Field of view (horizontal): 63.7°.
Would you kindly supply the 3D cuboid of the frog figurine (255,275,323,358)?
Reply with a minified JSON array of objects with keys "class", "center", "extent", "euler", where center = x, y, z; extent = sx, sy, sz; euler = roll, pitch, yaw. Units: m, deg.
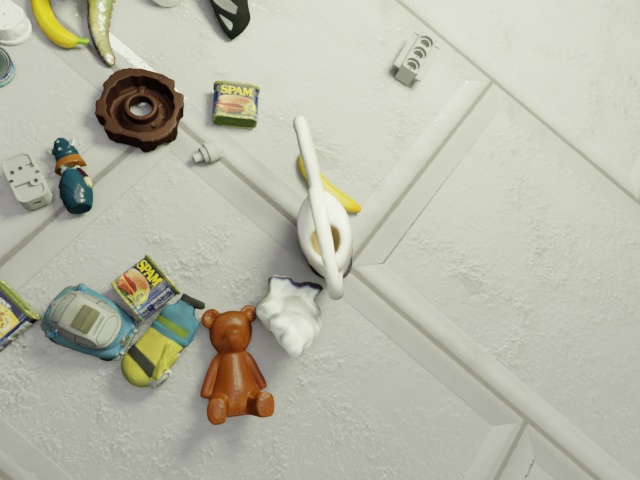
[{"class":"frog figurine","center":[-0.054,0.157,0.956],"extent":[0.121,0.163,0.136],"euler":[-34,-49,27]}]

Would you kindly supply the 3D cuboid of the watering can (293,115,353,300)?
[{"class":"watering can","center":[0.003,-0.051,1.006],"extent":[0.104,0.352,0.221],"euler":[-11,-16,1]}]

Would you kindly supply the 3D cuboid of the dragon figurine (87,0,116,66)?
[{"class":"dragon figurine","center":[-0.469,-0.600,1.132],"extent":[0.246,0.408,0.121],"euler":[-33,10,-27]}]
